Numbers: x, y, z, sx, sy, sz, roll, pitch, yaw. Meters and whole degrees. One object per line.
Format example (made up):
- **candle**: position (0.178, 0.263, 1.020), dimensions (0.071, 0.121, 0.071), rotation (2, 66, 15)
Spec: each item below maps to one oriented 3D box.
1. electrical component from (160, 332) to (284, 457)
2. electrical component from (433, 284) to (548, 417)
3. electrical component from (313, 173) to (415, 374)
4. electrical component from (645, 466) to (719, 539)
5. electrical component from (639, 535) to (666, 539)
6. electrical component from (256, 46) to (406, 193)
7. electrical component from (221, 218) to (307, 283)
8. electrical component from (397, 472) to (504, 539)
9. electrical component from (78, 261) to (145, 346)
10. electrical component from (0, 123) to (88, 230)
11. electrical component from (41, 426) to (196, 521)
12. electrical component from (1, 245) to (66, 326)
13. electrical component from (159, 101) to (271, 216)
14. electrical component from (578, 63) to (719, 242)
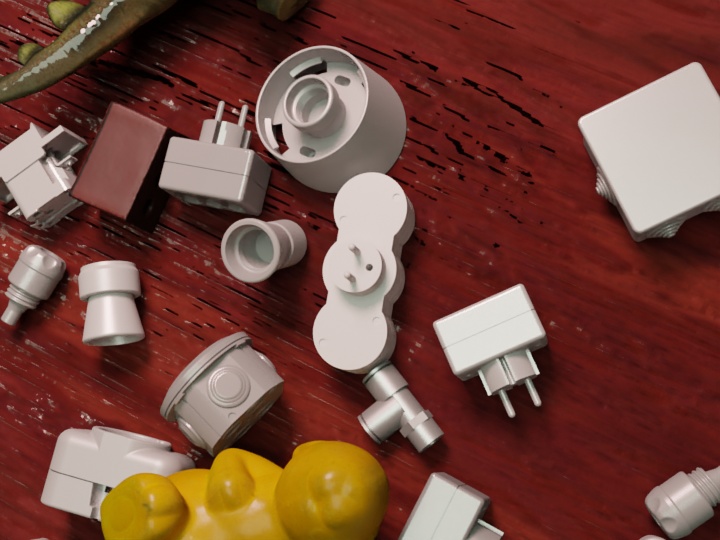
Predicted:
- **electrical component**: position (-0.094, 0.086, 0.742), dimensions (0.051, 0.080, 0.080), rotation (44, 91, 10)
- **electrical component**: position (0.096, 0.060, 0.721), dimensions (0.066, 0.047, 0.076), rotation (-24, 75, 6)
- **electrical component**: position (0.000, 0.000, 0.739), dimensions (0.052, 0.074, 0.138), rotation (7, 82, 13)
- **electrical component**: position (0.215, 0.143, 0.688), dimensions (0.061, 0.035, 0.035), rotation (-35, 75, 1)
- **electrical component**: position (0.165, 0.227, 0.671), dimensions (0.113, 0.057, 0.078), rotation (-37, 75, 4)
- **electrical component**: position (-0.023, -0.110, 0.782), dimensions (0.099, 0.064, 0.099), rotation (-7, 72, 23)
- **electrical component**: position (-0.064, -0.016, 0.760), dimensions (0.044, 0.065, 0.044), rotation (2, 97, 19)
- **electrical component**: position (0.069, 0.179, 0.706), dimensions (0.077, 0.047, 0.065), rotation (27, 86, 15)
- **electrical component**: position (-0.183, 0.025, 0.789), dimensions (0.045, 0.045, 0.055), rotation (-10, 78, 10)
- **electrical component**: position (-0.244, -0.070, 0.822), dimensions (0.081, 0.042, 0.063), rotation (-35, 78, 5)
- **electrical component**: position (-0.169, 0.146, 0.760), dimensions (0.095, 0.054, 0.059), rotation (12, 83, 14)
- **electrical component**: position (-0.250, 0.013, 0.811), dimensions (0.035, 0.035, 0.061), rotation (32, 91, 16)
- **electrical component**: position (-0.101, -0.086, 0.790), dimensions (0.066, 0.047, 0.076), rotation (11, 83, 14)
- **electrical component**: position (0.205, -0.076, 0.722), dimensions (0.100, 0.048, 0.099), rotation (-26, 76, 7)
